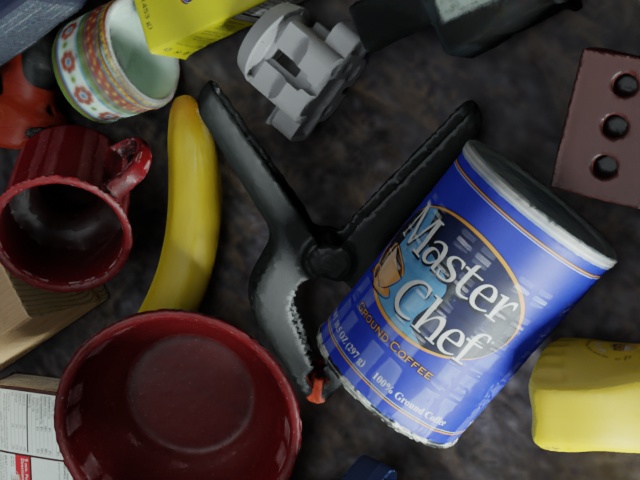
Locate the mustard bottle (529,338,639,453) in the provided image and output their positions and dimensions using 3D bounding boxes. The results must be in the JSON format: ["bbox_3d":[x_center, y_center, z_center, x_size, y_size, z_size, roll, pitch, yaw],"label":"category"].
[{"bbox_3d":[0.210,0.080,0.543,0.192,0.096,0.058,-2,94,28],"label":"mustard bottle"}]

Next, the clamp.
[{"bbox_3d":[-0.004,0.001,0.652,0.164,0.036,0.210,11,113,-2],"label":"clamp"}]

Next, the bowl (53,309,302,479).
[{"bbox_3d":[-0.091,0.113,0.709,0.162,0.055,0.162,1,106,3],"label":"bowl"}]

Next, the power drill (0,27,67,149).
[{"bbox_3d":[-0.241,-0.163,0.772,0.185,0.057,0.188,10,101,26],"label":"power drill"}]

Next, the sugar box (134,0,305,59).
[{"bbox_3d":[-0.041,-0.189,0.671,0.176,0.048,0.093,-20,85,29],"label":"sugar box"}]

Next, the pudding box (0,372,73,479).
[{"bbox_3d":[-0.197,0.151,0.798,0.114,0.039,0.090,3,97,26],"label":"pudding box"}]

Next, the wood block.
[{"bbox_3d":[-0.272,0.058,0.797,0.206,0.090,0.091,-33,81,26],"label":"wood block"}]

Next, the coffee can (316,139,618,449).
[{"bbox_3d":[0.080,0.030,0.594,0.103,0.102,0.140,43,107,17],"label":"coffee can"}]

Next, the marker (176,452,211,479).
[{"bbox_3d":[-0.093,0.159,0.756,0.121,0.020,0.020,34,110,21],"label":"marker"}]

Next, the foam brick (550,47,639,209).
[{"bbox_3d":[0.164,-0.062,0.576,0.053,0.051,0.078,16,103,25],"label":"foam brick"}]

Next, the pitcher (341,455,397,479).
[{"bbox_3d":[-0.023,0.233,0.600,0.145,0.242,0.149,-23,91,25],"label":"pitcher"}]

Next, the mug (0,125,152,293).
[{"bbox_3d":[-0.161,-0.031,0.719,0.117,0.081,0.093,-34,121,19],"label":"mug"}]

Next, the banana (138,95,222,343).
[{"bbox_3d":[-0.101,0.003,0.730,0.070,0.037,0.198,26,107,21],"label":"banana"}]
